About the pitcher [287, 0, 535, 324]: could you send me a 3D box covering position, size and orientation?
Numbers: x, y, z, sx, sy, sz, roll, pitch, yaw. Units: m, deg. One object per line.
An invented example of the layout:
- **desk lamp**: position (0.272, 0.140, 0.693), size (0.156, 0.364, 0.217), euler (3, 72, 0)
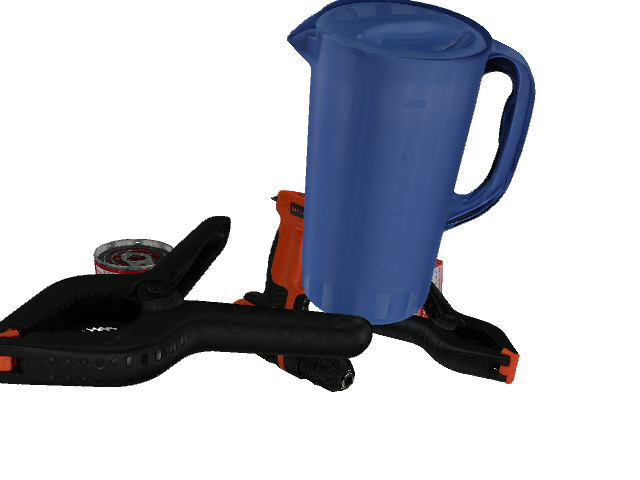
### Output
- **pitcher**: position (0.059, -0.058, 0.838), size (0.144, 0.243, 0.149), euler (-21, 40, -38)

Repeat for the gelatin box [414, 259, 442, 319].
- **gelatin box**: position (0.115, 0.057, 1.331), size (0.073, 0.089, 0.030), euler (23, 36, 40)

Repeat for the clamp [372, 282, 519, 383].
- **clamp**: position (0.122, 0.083, 1.024), size (0.172, 0.039, 0.120), euler (25, 36, 29)

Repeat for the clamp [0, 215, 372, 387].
- **clamp**: position (-0.097, 0.038, 0.625), size (0.209, 0.036, 0.165), euler (-10, 30, -29)

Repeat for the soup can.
- **soup can**: position (-0.158, 0.058, 0.913), size (0.068, 0.102, 0.068), euler (2, 19, -1)

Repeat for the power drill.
- **power drill**: position (-0.014, 0.051, 1.150), size (0.185, 0.188, 0.057), euler (25, 11, 38)
